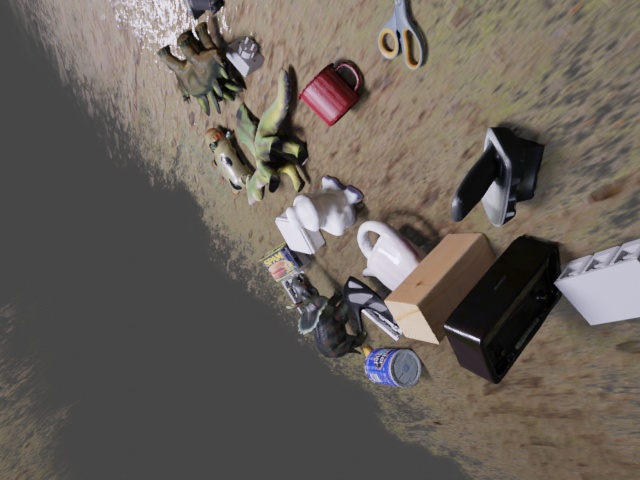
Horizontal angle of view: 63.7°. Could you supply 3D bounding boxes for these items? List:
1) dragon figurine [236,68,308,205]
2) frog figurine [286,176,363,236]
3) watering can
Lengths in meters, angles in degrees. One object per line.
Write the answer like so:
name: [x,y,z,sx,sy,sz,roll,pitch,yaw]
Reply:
dragon figurine: [-0.142,-0.246,1.234,0.246,0.123,0.400,38,138,36]
frog figurine: [0.004,-0.059,1.166,0.138,0.162,0.120,41,153,16]
watering can: [0.175,0.069,1.148,0.226,0.105,0.341,40,165,19]
